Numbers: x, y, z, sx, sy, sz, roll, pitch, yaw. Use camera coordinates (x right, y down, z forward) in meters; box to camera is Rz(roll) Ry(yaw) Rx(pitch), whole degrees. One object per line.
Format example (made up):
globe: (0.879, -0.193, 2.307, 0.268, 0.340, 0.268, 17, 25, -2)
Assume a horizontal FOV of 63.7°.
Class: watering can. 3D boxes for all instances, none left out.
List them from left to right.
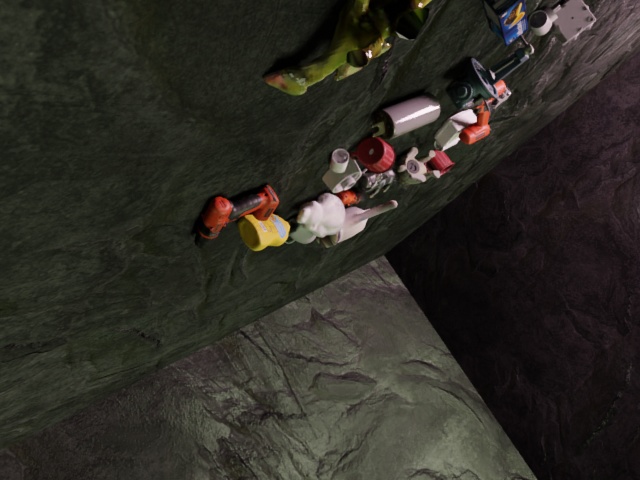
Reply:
watering can: (0.110, -0.066, 1.860, 0.227, 0.104, 0.344, -27, -177, -31)

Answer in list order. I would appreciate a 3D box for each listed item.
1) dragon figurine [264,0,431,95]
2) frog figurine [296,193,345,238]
dragon figurine: (0.098, -0.343, 0.824, 0.412, 0.122, 0.242, -30, -175, -9)
frog figurine: (0.005, -0.079, 1.567, 0.158, 0.123, 0.137, 18, 95, -64)
